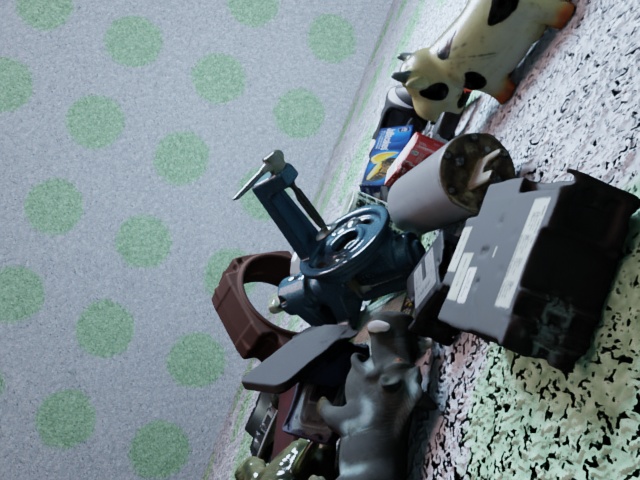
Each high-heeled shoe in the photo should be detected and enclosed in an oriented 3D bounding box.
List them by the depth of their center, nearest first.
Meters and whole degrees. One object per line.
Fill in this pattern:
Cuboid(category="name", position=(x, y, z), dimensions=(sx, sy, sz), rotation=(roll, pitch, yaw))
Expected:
Cuboid(category="high-heeled shoe", position=(0.138, -0.182, 0.952), dimensions=(0.249, 0.086, 0.145), rotation=(-177, 103, -85))

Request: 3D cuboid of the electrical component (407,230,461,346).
Cuboid(category="electrical component", position=(0.119, 0.032, 0.507), dimensions=(0.119, 0.048, 0.074), rotation=(-78, 13, -50))

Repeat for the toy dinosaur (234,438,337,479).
Cuboid(category="toy dinosaur", position=(-0.036, 0.308, 0.630), dimensions=(0.198, 0.105, 0.471), rotation=(-45, 17, 54))

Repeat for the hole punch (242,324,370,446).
Cuboid(category="hole punch", position=(-0.005, 0.154, 0.589), dimensions=(0.116, 0.092, 0.142), rotation=(-38, 7, -30))

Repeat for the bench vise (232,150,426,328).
Cuboid(category="bench vise", position=(-0.005, 0.005, 0.627), dimensions=(0.224, 0.240, 0.129), rotation=(-16, 30, 42))

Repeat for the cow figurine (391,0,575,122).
Cuboid(category="cow figurine", position=(0.165, -0.210, 0.598), dimensions=(0.194, 0.127, 0.085), rotation=(-57, 9, 47))

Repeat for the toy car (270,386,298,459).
Cuboid(category="toy car", position=(-0.042, 0.293, 0.814), dimensions=(0.089, 0.053, 0.202), rotation=(-34, 34, 31))

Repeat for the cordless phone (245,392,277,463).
Cuboid(category="cordless phone", position=(-0.062, 0.336, 0.904), dimensions=(0.146, 0.089, 0.184), rotation=(-66, 17, 11))

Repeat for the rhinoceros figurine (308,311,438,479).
Cuboid(category="rhinoceros figurine", position=(0.051, 0.155, 0.483), dimensions=(0.112, 0.073, 0.190), rotation=(-42, 29, 53))

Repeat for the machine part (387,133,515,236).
Cuboid(category="machine part", position=(0.130, -0.053, 0.568), dimensions=(0.243, 0.079, 0.079), rotation=(143, 149, -79))

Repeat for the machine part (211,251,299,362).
Cuboid(category="machine part", position=(-0.074, 0.118, 0.968), dimensions=(0.201, 0.201, 0.087), rotation=(56, 133, 27))

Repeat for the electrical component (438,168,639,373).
Cuboid(category="electrical component", position=(0.137, 0.018, 0.367), dimensions=(0.134, 0.058, 0.115), rotation=(-171, 106, -84))

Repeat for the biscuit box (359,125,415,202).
Cuboid(category="biscuit box", position=(0.110, -0.110, 0.838), dimensions=(0.203, 0.059, 0.062), rotation=(-68, -28, -51))
